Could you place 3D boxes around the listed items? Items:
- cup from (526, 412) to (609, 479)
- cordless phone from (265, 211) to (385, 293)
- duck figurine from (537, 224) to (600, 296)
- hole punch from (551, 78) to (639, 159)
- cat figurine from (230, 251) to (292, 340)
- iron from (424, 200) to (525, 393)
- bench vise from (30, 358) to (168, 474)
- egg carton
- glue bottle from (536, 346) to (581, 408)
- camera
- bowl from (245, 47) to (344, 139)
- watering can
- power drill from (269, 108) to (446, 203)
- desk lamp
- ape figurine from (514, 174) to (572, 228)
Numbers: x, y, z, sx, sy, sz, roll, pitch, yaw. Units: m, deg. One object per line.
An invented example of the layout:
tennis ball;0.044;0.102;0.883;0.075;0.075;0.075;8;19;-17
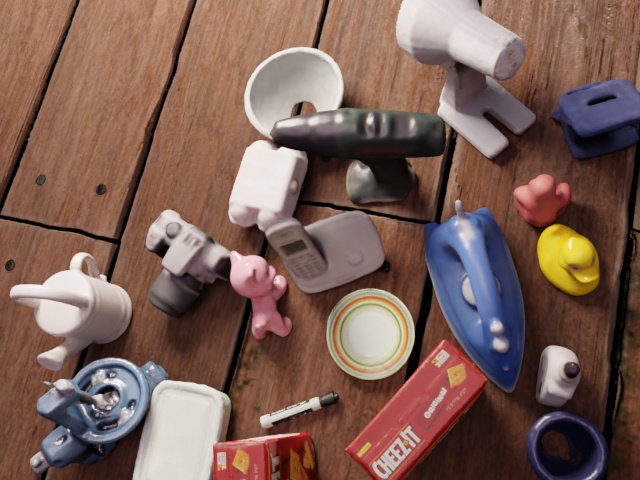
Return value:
cup;0.305;0.273;0.710;0.091;0.095;0.117;-18;71;8
cordless phone;0.007;0.003;0.811;0.147;0.185;0.094;-23;70;6
duck figurine;0.343;0.020;0.779;0.077;0.086;0.104;-26;70;5
hole punch;0.401;-0.183;0.821;0.108;0.091;0.101;-16;71;9
cat figurine;-0.093;0.078;0.849;0.067;0.118;0.128;-14;72;10
iron;0.218;0.073;0.764;0.118;0.142;0.258;-17;71;8
bench vise;-0.328;0.256;0.799;0.121;0.220;0.207;28;82;19
egg carton;-0.081;-0.086;0.919;0.107;0.069;0.150;11;77;16
glue bottle;0.296;0.165;0.702;0.037;0.173;0.078;11;77;16
camera;-0.223;0.041;0.900;0.143;0.101;0.137;32;84;20
bowl;-0.035;-0.227;0.946;0.167;0.075;0.167;-4;74;12
watering can;-0.379;0.106;0.868;0.101;0.194;0.173;-19;71;8
power drill;0.065;-0.122;0.820;0.229;0.209;0.075;-4;73;12
desk lamp;0.216;-0.253;0.819;0.118;0.214;0.203;-43;69;-1
ape figurine;0.313;-0.062;0.806;0.077;0.092;0.076;17;79;18
